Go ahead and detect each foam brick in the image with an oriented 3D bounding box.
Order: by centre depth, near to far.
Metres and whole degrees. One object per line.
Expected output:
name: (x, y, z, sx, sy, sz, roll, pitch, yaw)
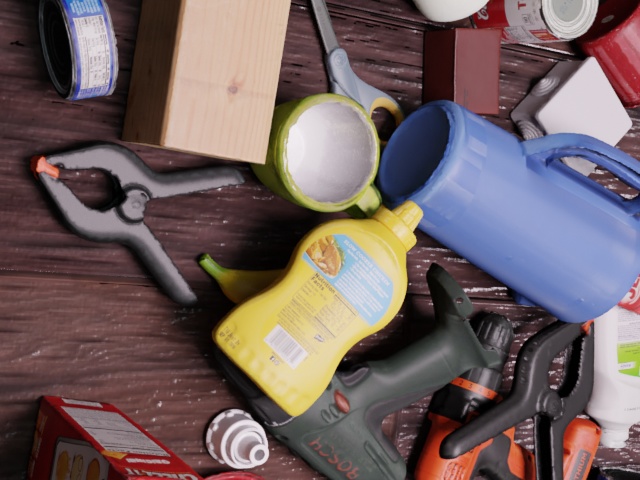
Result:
foam brick: (0.129, -0.153, 0.973, 0.052, 0.051, 0.078, -2, 98, -28)

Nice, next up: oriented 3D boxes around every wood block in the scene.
wood block: (-0.084, -0.170, 0.829, 0.090, 0.090, 0.206, 8, 93, -31)

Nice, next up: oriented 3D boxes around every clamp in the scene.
clamp: (-0.148, -0.018, 0.843, 0.171, 0.039, 0.120, 14, 83, -24)
clamp: (0.213, 0.165, 1.012, 0.164, 0.036, 0.209, 47, 65, -23)

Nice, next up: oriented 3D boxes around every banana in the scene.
banana: (-0.006, 0.020, 0.929, 0.197, 0.037, 0.069, -19, 107, -26)

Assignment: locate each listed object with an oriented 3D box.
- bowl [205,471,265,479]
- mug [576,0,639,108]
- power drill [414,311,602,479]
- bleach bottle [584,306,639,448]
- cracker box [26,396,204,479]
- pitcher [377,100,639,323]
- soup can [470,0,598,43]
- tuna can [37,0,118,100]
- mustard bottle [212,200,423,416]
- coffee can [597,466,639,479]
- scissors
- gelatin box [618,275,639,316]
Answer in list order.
bowl: (-0.077, 0.281, 0.902, 0.161, 0.055, 0.162, -12, 112, -34)
mug: (0.309, -0.198, 1.055, 0.081, 0.093, 0.117, 46, 44, -21)
power drill: (0.192, 0.183, 1.055, 0.187, 0.057, 0.184, 28, 82, -28)
bleach bottle: (0.305, 0.093, 1.103, 0.102, 0.068, 0.251, -3, 101, -25)
cracker box: (-0.158, 0.220, 0.770, 0.072, 0.214, 0.164, 11, 92, -30)
pitcher: (0.179, -0.034, 0.961, 0.242, 0.145, 0.149, 27, 85, -31)
soup can: (0.193, -0.214, 0.971, 0.068, 0.102, 0.068, -5, 100, -29)
tuna can: (-0.178, -0.146, 0.781, 0.033, 0.086, 0.086, -14, 104, -26)
mustard bottle: (0.011, 0.040, 0.847, 0.096, 0.058, 0.191, 45, 81, -3)
coffee can: (0.331, 0.322, 1.125, 0.102, 0.103, 0.140, 11, 92, -30)
scissors: (0.031, -0.153, 0.939, 0.096, 0.016, 0.202, -10, 103, -29)
gelatin box: (0.308, 0.024, 1.035, 0.073, 0.030, 0.089, 23, 95, -23)
